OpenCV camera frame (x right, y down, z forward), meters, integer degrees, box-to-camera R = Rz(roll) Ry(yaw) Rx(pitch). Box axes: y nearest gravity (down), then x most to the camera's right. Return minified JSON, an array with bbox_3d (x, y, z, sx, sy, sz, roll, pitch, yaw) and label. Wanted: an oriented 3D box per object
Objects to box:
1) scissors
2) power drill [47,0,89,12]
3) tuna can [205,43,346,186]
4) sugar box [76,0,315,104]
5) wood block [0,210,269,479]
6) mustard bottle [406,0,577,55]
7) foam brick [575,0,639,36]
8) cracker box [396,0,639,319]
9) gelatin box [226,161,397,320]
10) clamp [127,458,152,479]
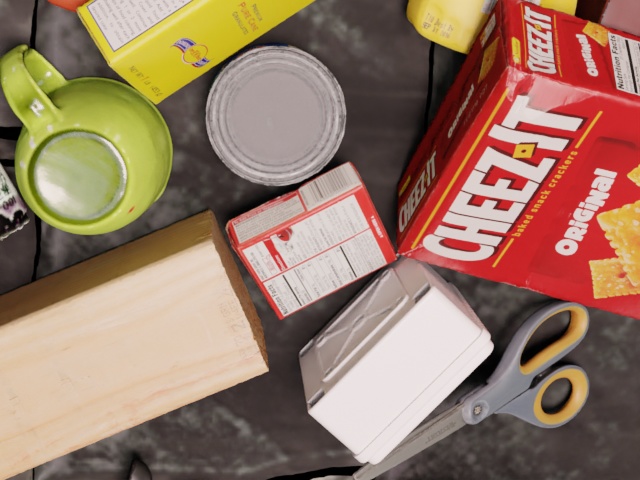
[{"bbox_3d":[0.112,0.119,0.700,0.201,0.016,0.096,-40,120,-19],"label":"scissors"},{"bbox_3d":[-0.217,-0.162,0.592,0.187,0.057,0.184,-2,91,-8],"label":"power drill"},{"bbox_3d":[-0.028,-0.078,0.661,0.086,0.034,0.086,-1,105,-5],"label":"tuna can"},{"bbox_3d":[-0.042,-0.149,0.607,0.176,0.093,0.048,-30,82,4],"label":"sugar box"},{"bbox_3d":[-0.144,0.067,0.659,0.206,0.091,0.090,-22,105,1],"label":"wood block"},{"bbox_3d":[0.127,-0.199,0.615,0.096,0.058,0.192,15,114,-15],"label":"mustard bottle"},{"bbox_3d":[0.183,-0.137,0.644,0.051,0.078,0.053,17,102,-9],"label":"foam brick"},{"bbox_3d":[0.173,-0.035,0.637,0.213,0.072,0.164,14,137,-11],"label":"cracker box"},{"bbox_3d":[-0.005,0.001,0.674,0.089,0.030,0.073,-27,133,2],"label":"gelatin box"},{"bbox_3d":[-0.163,0.232,0.730,0.120,0.039,0.171,-5,107,6],"label":"clamp"}]
